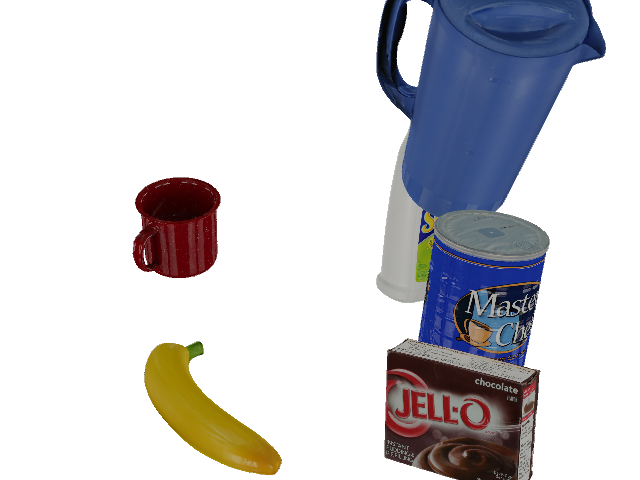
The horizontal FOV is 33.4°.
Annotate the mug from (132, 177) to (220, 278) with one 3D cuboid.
[{"bbox_3d":[-0.163,-0.006,1.181,0.093,0.081,0.117,21,40,25],"label":"mug"}]

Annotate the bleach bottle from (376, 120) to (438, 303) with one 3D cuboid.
[{"bbox_3d":[0.118,-0.062,1.179,0.102,0.251,0.068,-12,26,-30],"label":"bleach bottle"}]

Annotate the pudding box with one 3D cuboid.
[{"bbox_3d":[0.104,0.130,0.796,0.114,0.090,0.039,10,20,29],"label":"pudding box"}]

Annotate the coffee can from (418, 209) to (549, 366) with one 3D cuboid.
[{"bbox_3d":[0.146,0.055,0.976,0.103,0.140,0.103,5,23,-2],"label":"coffee can"}]

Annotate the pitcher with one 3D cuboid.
[{"bbox_3d":[0.136,-0.132,0.968,0.144,0.149,0.243,-17,-32,-21],"label":"pitcher"}]

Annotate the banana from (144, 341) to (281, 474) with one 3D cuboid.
[{"bbox_3d":[-0.097,0.126,0.844,0.069,0.037,0.198,-9,28,-22],"label":"banana"}]
